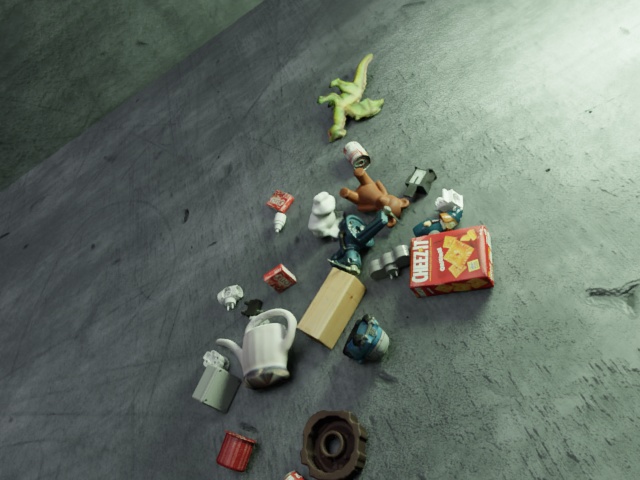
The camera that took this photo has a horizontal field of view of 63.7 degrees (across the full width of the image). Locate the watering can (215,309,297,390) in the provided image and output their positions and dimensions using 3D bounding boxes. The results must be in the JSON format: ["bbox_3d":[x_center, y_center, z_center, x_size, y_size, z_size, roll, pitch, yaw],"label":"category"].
[{"bbox_3d":[-0.196,0.340,1.546,0.343,0.103,0.230,-29,49,31],"label":"watering can"}]

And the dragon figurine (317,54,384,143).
[{"bbox_3d":[0.149,-0.555,2.027,0.246,0.120,0.412,38,84,29],"label":"dragon figurine"}]

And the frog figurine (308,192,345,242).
[{"bbox_3d":[0.005,-0.085,1.694,0.123,0.157,0.139,17,69,44],"label":"frog figurine"}]
